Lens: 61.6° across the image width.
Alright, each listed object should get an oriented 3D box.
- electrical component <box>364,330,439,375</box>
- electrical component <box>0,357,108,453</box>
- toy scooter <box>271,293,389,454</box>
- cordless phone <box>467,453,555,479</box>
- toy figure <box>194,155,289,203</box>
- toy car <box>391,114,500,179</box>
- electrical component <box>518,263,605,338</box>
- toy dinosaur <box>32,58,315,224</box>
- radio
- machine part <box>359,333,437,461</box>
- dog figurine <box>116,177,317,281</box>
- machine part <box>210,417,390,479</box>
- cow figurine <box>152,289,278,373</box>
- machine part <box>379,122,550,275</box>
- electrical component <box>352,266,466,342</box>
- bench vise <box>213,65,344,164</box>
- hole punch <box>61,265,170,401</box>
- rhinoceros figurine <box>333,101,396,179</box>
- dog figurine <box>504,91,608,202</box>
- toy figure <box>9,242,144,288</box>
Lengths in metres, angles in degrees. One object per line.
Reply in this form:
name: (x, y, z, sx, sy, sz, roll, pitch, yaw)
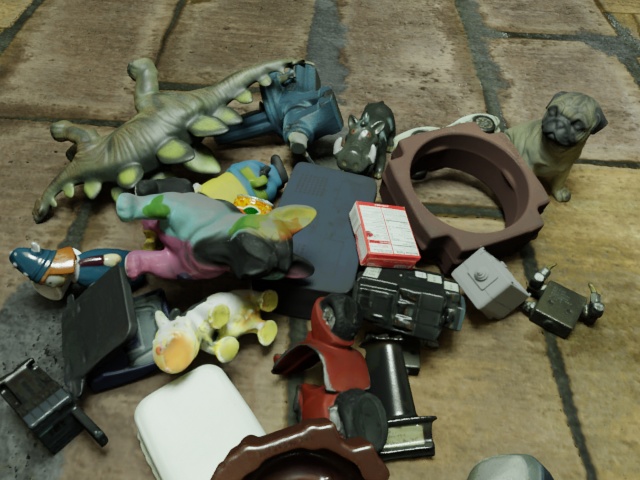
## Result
electrical component: (0.101, 0.137, 0.660, 0.094, 0.021, 0.063, 4, 49, 0)
electrical component: (-0.280, 0.186, 0.566, 0.119, 0.074, 0.048, 35, 56, 21)
toy scooter: (0.000, 0.158, 0.587, 0.075, 0.135, 0.184, 14, 57, -43)
cordless phone: (0.121, 0.269, 0.517, 0.184, 0.088, 0.146, 5, 46, 27)
toy figure: (-0.125, -0.061, 0.786, 0.180, 0.082, 0.089, -28, 53, -27)
toy car: (0.209, -0.158, 0.889, 0.202, 0.073, 0.056, -17, 53, -17)
electrical component: (0.315, 0.079, 0.705, 0.102, 0.045, 0.078, 35, 54, 25)
toy dinosaur: (-0.230, -0.166, 0.806, 0.471, 0.105, 0.199, -39, 69, -6)
radio: (-0.002, -0.002, 0.746, 0.131, 0.073, 0.230, 12, 50, 7)
machine part: (0.081, 0.174, 0.603, 0.084, 0.039, 0.139, -11, 67, 1)
dog figurine: (-0.114, -0.009, 0.640, 0.219, 0.108, 0.192, 3, 17, -2)
machine part: (-0.014, 0.245, 0.466, 0.179, 0.056, 0.179, 1, 80, -5)
cow figurine: (-0.133, 0.098, 0.615, 0.098, 0.068, 0.167, 5, 11, 39)
machine part: (0.202, -0.062, 0.776, 0.201, 0.087, 0.201, -17, 62, -16)
electrical component: (0.109, 0.072, 0.658, 0.134, 0.058, 0.115, 12, 14, 12)
bench vise: (-0.084, -0.201, 0.894, 0.241, 0.128, 0.224, -13, 57, 13)
hole punch: (-0.238, 0.109, 0.637, 0.116, 0.092, 0.142, -35, 55, 12)
rhinoceros figurine: (0.077, -0.157, 0.860, 0.073, 0.112, 0.190, 19, 42, 11)
dog figurine: (0.345, -0.168, 0.830, 0.121, 0.190, 0.172, -17, 50, -17)
toy figure: (-0.300, 0.034, 0.670, 0.154, 0.064, 0.058, 4, 34, -40)
